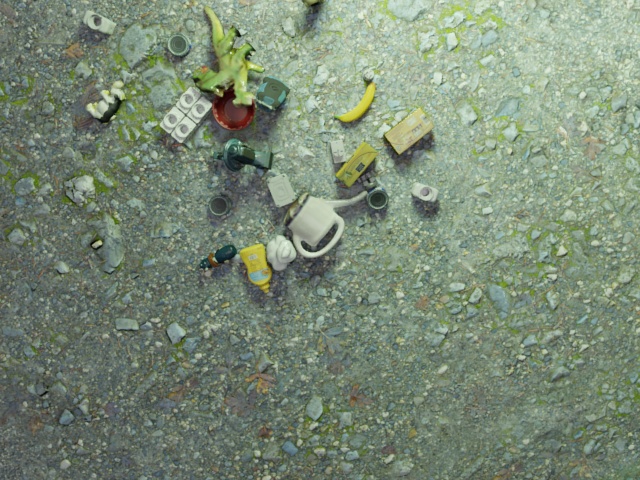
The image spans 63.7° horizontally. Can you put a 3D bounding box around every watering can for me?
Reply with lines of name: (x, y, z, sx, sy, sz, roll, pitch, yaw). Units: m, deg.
watering can: (0.006, -0.099, 1.970, 0.224, 0.104, 0.347, 37, 91, -5)

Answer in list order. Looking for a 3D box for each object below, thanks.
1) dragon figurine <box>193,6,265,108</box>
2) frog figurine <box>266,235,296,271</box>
dragon figurine: (-0.360, -0.639, 1.866, 0.243, 0.121, 0.413, -43, 79, -3)
frog figurine: (-0.151, 0.053, 1.961, 0.123, 0.161, 0.136, 11, 100, 0)
